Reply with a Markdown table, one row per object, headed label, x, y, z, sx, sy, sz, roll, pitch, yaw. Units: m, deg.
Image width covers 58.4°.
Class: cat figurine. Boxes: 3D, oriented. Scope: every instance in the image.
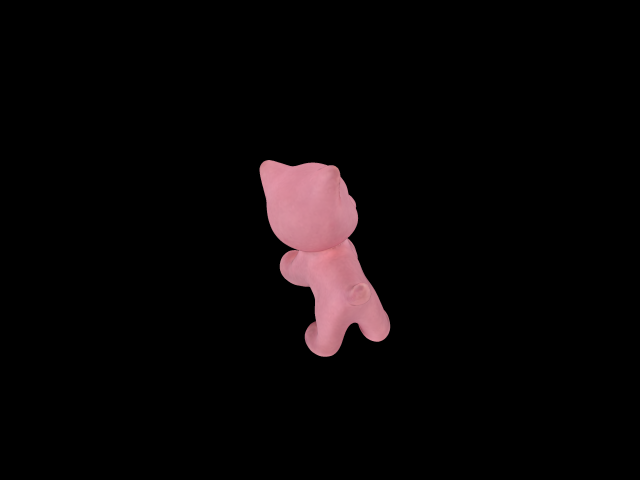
| label | x | y | z | sx | sy | sz | roll | pitch | yaw |
| --- | --- | --- | --- | --- | --- | --- | --- | --- | --- |
| cat figurine | 0.004 | 0.001 | 0.400 | 0.067 | 0.118 | 0.127 | -20 | 59 | -12 |
